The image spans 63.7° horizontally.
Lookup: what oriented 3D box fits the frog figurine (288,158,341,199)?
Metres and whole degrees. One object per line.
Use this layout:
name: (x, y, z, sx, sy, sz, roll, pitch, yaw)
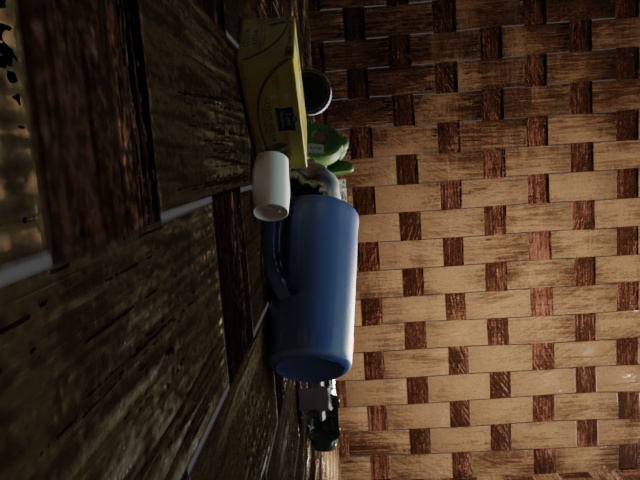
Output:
frog figurine: (-0.009, -0.103, 1.082, 0.136, 0.122, 0.161, 67, 18, -9)
